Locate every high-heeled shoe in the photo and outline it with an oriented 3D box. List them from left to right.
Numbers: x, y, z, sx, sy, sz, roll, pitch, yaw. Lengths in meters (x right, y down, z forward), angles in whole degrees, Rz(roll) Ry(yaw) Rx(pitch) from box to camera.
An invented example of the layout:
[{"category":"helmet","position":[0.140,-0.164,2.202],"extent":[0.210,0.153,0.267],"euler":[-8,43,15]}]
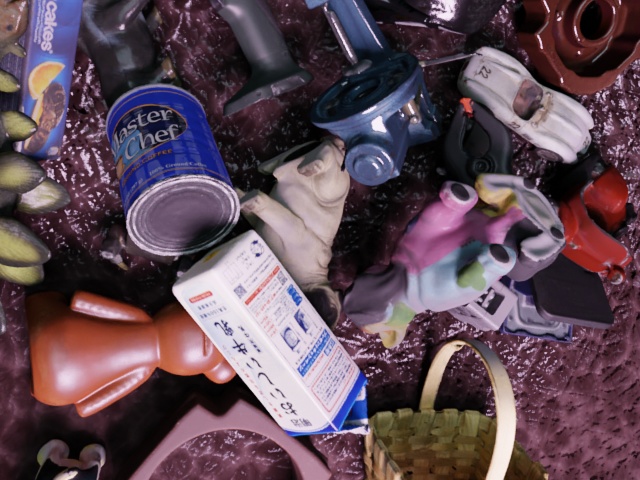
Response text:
[{"category":"high-heeled shoe","position":[0.132,-0.317,0.664],"extent":[0.249,0.086,0.145],"euler":[-32,57,-34]}]

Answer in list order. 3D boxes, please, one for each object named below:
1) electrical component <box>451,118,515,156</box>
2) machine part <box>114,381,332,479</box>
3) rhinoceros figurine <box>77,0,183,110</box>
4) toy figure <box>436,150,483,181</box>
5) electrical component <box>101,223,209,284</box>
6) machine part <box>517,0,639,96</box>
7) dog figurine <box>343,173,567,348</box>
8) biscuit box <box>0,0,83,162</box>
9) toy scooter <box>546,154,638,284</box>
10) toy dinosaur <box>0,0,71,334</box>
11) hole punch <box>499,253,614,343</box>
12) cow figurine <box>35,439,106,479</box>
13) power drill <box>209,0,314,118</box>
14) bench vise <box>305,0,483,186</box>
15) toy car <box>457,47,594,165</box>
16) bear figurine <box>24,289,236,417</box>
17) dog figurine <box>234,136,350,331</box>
[{"category":"electrical component","position":[0.202,-0.121,0.686],"extent":[0.094,0.021,0.063],"euler":[29,84,-13]},{"category":"machine part","position":[-0.104,0.273,0.576],"extent":[0.201,0.087,0.201],"euler":[43,81,-12]},{"category":"rhinoceros figurine","position":[-0.220,-0.221,0.561],"extent":[0.112,0.073,0.190],"euler":[-25,97,-2]},{"category":"toy figure","position":[0.186,-0.038,0.664],"extent":[0.064,0.058,0.154],"euler":[-15,88,-20]},{"category":"electrical component","position":[-0.176,0.009,0.571],"extent":[0.102,0.078,0.045],"euler":[20,60,-18]},{"category":"machine part","position":[0.335,-0.276,0.672],"extent":[0.179,0.056,0.179],"euler":[-6,115,-13]},{"category":"dog figurine","position":[0.127,0.033,0.578],"extent":[0.191,0.219,0.108],"euler":[-11,64,-37]},{"category":"biscuit box","position":[-0.274,-0.176,0.503],"extent":[0.063,0.059,0.202],"euler":[23,111,12]},{"category":"toy scooter","position":[0.339,-0.022,0.665],"extent":[0.184,0.075,0.135],"euler":[-35,78,-32]},{"category":"toy dinosaur","position":[-0.350,0.006,0.467],"extent":[0.198,0.105,0.471],"euler":[32,104,-18]},{"category":"hole punch","position":[0.290,0.068,0.684],"extent":[0.142,0.092,0.116],"euler":[10,57,-11]},{"category":"cow figurine","position":[-0.271,0.292,0.528],"extent":[0.068,0.098,0.167],"euler":[22,84,-20]},{"category":"power drill","position":[-0.102,-0.237,0.555],"extent":[0.232,0.086,0.207],"euler":[-32,101,-40]},{"category":"bench vise","position":[0.053,-0.182,0.558],"extent":[0.240,0.129,0.223],"euler":[55,51,-31]},{"category":"toy car","position":[0.265,-0.168,0.684],"extent":[0.202,0.056,0.073],"euler":[28,83,-12]},{"category":"bear figurine","position":[-0.191,0.101,0.555],"extent":[0.196,0.132,0.120],"euler":[-8,93,-32]},{"category":"dog figurine","position":[-0.004,-0.001,0.607],"extent":[0.172,0.121,0.190],"euler":[-34,112,-9]}]
